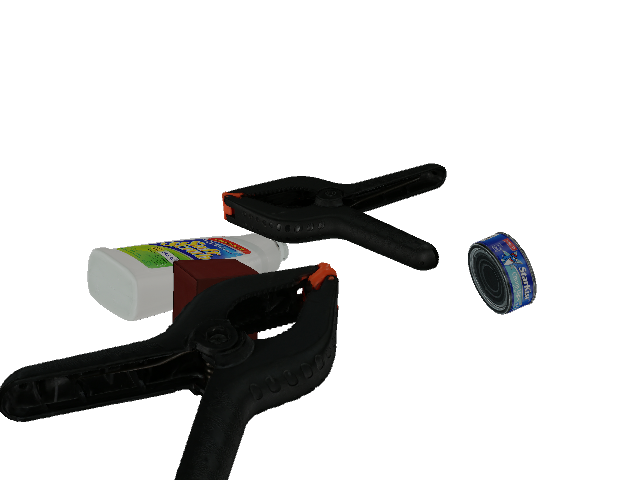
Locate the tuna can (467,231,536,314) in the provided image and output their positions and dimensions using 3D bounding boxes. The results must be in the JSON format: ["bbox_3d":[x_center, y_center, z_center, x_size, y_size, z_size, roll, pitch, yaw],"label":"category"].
[{"bbox_3d":[0.196,0.036,1.160,0.033,0.086,0.086,-22,6,-17],"label":"tuna can"}]

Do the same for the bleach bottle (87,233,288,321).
[{"bbox_3d":[-0.145,0.030,1.276,0.250,0.068,0.103,-14,30,-43],"label":"bleach bottle"}]

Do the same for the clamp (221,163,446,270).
[{"bbox_3d":[0.017,-0.032,0.976,0.210,0.036,0.164,6,31,14],"label":"clamp"}]

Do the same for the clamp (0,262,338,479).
[{"bbox_3d":[-0.043,0.064,0.482,0.171,0.039,0.120,-28,51,-32],"label":"clamp"}]

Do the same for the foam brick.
[{"bbox_3d":[-0.079,0.057,0.801,0.052,0.078,0.051,-4,13,-27],"label":"foam brick"}]
